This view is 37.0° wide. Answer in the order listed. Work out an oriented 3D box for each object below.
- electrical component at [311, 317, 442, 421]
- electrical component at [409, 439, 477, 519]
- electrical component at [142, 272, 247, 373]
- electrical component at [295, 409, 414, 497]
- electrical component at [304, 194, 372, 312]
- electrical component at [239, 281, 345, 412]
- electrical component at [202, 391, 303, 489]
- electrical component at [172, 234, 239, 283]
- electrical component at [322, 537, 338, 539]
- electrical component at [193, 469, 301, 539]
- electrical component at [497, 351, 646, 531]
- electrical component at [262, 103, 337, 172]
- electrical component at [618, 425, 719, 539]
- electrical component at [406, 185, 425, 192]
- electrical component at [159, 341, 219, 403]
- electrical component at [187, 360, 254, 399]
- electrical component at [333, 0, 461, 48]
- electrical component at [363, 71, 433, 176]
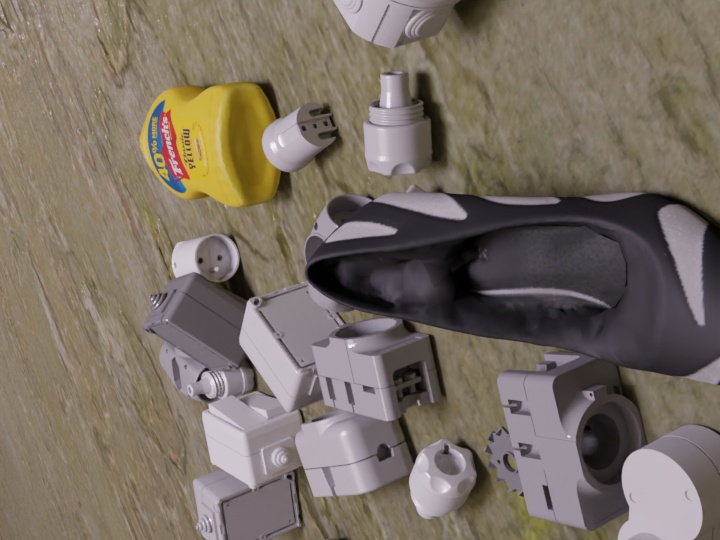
[{"bbox_3d":[0.010,0.068,0.774,0.089,0.050,0.055,3,108,57],"label":"electrical component"},{"bbox_3d":[0.055,0.151,0.753,0.043,0.043,0.062,51,144,30],"label":"electrical component"},{"bbox_3d":[-0.142,0.041,0.955,0.096,0.061,0.062,36,156,-21],"label":"electrical component"},{"bbox_3d":[-0.007,0.137,0.832,0.095,0.054,0.059,-23,86,58],"label":"electrical component"},{"bbox_3d":[0.000,0.000,0.760,0.079,0.044,0.077,48,141,32],"label":"electrical component"},{"bbox_3d":[-0.045,0.066,0.847,0.096,0.062,0.061,51,143,30],"label":"electrical component"},{"bbox_3d":[-0.091,0.148,0.961,0.096,0.062,0.061,13,116,54],"label":"electrical component"},{"bbox_3d":[-0.148,-0.008,0.986,0.081,0.043,0.043,-8,99,58],"label":"electrical component"},{"bbox_3d":[-0.042,0.273,0.933,0.051,0.080,0.080,53,144,18],"label":"electrical component"},{"bbox_3d":[-0.112,0.217,0.995,0.061,0.096,0.061,21,122,53],"label":"electrical component"},{"bbox_3d":[0.123,0.096,0.612,0.056,0.050,0.089,-4,102,58],"label":"electrical component"},{"bbox_3d":[-0.043,-0.097,0.784,0.046,0.040,0.040,-26,84,52],"label":"electrical component"},{"bbox_3d":[0.157,0.155,0.568,0.052,0.074,0.138,26,127,49],"label":"electrical component"},{"bbox_3d":[0.041,-0.002,0.684,0.077,0.065,0.047,37,143,0],"label":"electrical component"},{"bbox_3d":[-0.163,0.080,1.054,0.077,0.043,0.079,28,129,49],"label":"electrical component"},{"bbox_3d":[-0.131,0.104,1.000,0.035,0.061,0.035,24,120,50],"label":"electrical component"},{"bbox_3d":[0.023,-0.169,0.605,0.080,0.080,0.051,61,153,16],"label":"electrical component"},{"bbox_3d":[0.023,-0.093,0.677,0.043,0.043,0.062,23,123,51],"label":"electrical component"}]
